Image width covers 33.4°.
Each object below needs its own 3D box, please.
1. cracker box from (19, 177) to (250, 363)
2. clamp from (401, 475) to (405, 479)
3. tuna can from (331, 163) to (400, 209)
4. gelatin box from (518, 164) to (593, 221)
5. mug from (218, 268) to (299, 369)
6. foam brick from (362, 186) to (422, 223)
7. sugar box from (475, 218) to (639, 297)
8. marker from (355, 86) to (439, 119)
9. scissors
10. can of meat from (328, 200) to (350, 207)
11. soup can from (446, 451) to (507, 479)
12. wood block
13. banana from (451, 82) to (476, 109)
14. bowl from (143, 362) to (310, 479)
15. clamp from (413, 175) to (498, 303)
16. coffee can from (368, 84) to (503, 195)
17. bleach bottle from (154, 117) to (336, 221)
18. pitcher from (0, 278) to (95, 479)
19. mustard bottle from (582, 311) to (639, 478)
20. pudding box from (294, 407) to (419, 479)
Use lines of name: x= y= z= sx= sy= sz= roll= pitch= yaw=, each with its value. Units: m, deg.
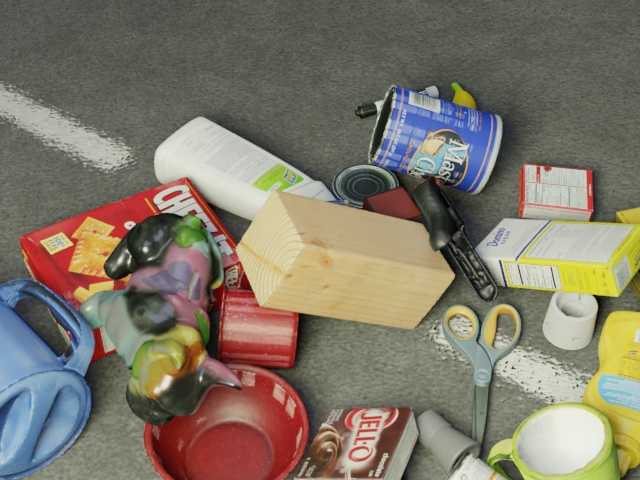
cracker box: x=-0.210 y=0.029 z=1.216 sx=0.213 sy=0.072 sz=0.164 roll=-23 pitch=50 yaw=-21
clamp: x=0.064 y=0.303 z=0.967 sx=0.164 sy=0.036 sz=0.210 roll=-29 pitch=48 yaw=-23
tuna can: x=0.056 y=-0.056 z=1.323 sx=0.086 sy=0.034 sz=0.086 roll=0 pitch=45 yaw=0
gelatin box: x=0.292 y=-0.056 z=1.324 sx=0.089 sy=0.030 sz=0.073 roll=6 pitch=47 yaw=6
mug: x=-0.065 y=0.084 z=1.142 sx=0.081 sy=0.093 sz=0.117 roll=4 pitch=72 yaw=-3
foam brick: x=0.082 y=-0.014 z=1.251 sx=0.053 sy=0.078 sz=0.051 roll=-19 pitch=51 yaw=-17
sugar box: x=0.265 y=0.017 z=1.193 sx=0.177 sy=0.048 sz=0.093 roll=2 pitch=31 yaw=42
marker: x=0.105 y=-0.188 z=1.463 sx=0.121 sy=0.020 sz=0.020 roll=-17 pitch=48 yaw=-15
scissors: x=0.157 y=0.138 z=1.145 sx=0.096 sy=0.016 sz=0.201 roll=17 pitch=48 yaw=19
can of meat: x=-0.008 y=0.002 z=1.221 sx=0.084 sy=0.102 sz=0.057 roll=-3 pitch=44 yaw=-6
soup can: x=0.159 y=0.251 z=0.982 sx=0.102 sy=0.069 sz=0.068 roll=35 pitch=54 yaw=14
wood block: x=0.029 y=0.025 z=1.138 sx=0.205 sy=0.090 sz=0.091 roll=11 pitch=37 yaw=-36
banana: x=0.151 y=-0.146 z=1.412 sx=0.070 sy=0.037 sz=0.197 roll=17 pitch=44 yaw=40
bowl: x=-0.091 y=0.201 z=1.056 sx=0.162 sy=0.055 sz=0.162 roll=0 pitch=46 yaw=0
clamp: x=0.147 y=-0.007 z=1.190 sx=0.039 sy=0.120 sz=0.171 roll=-29 pitch=32 yaw=14
coffee can: x=0.141 y=-0.124 z=1.317 sx=0.140 sy=0.103 sz=0.102 roll=16 pitch=46 yaw=-6
bleach bottle: x=-0.078 y=-0.062 z=1.312 sx=0.251 sy=0.068 sz=0.102 roll=29 pitch=53 yaw=23
pitcher: x=-0.342 y=0.113 z=1.093 sx=0.148 sy=0.145 sz=0.243 roll=-18 pitch=43 yaw=-37
mustard bottle: x=0.320 y=0.161 z=1.089 sx=0.096 sy=0.058 sz=0.191 roll=19 pitch=48 yaw=12
pudding box: x=0.038 y=0.207 z=1.027 sx=0.090 sy=0.039 sz=0.113 roll=-7 pitch=28 yaw=24
